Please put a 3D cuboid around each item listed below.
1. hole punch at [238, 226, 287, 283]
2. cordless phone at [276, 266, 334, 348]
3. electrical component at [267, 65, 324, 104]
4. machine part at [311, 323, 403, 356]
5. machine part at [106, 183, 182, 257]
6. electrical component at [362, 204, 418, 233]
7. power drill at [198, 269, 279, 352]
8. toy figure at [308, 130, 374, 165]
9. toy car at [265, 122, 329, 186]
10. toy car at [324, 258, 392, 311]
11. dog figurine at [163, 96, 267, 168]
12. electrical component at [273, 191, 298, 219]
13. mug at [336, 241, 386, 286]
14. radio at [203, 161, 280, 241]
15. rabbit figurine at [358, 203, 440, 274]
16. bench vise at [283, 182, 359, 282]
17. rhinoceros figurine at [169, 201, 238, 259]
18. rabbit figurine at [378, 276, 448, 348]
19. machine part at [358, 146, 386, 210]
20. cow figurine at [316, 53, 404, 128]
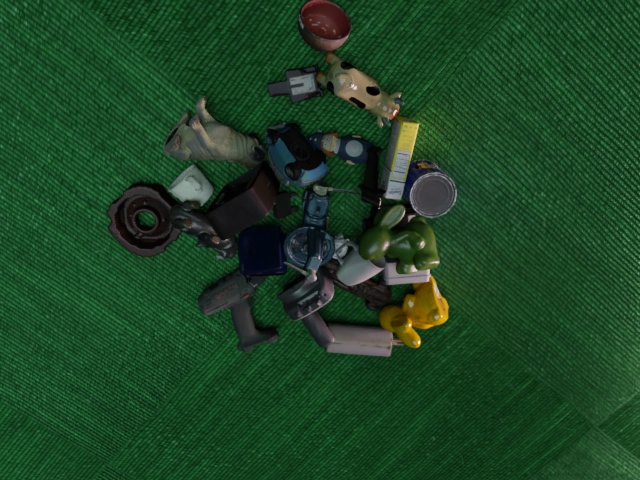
[{"bbox_3d":[-0.137,0.027,1.273,0.116,0.092,0.142,-3,80,-3],"label":"hole punch"},{"bbox_3d":[-0.004,0.171,1.319,0.146,0.089,0.184,-34,92,27],"label":"cordless phone"},{"bbox_3d":[-0.055,-0.340,1.190,0.119,0.048,0.074,-13,109,4],"label":"electrical component"},{"bbox_3d":[0.098,0.258,1.392,0.243,0.079,0.079,4,109,-3],"label":"machine part"},{"bbox_3d":[-0.414,-0.049,1.281,0.179,0.056,0.179,-1,111,-1],"label":"machine part"},{"bbox_3d":[0.171,-0.027,1.302,0.134,0.058,0.114,-6,108,1],"label":"electrical component"},{"bbox_3d":[-0.173,0.168,1.351,0.232,0.086,0.207,-22,113,-2],"label":"power drill"},{"bbox_3d":[0.048,-0.216,1.234,0.154,0.057,0.064,12,65,-5],"label":"toy figure"},{"bbox_3d":[-0.067,-0.180,1.215,0.161,0.109,0.103,51,140,6],"label":"toy car"},{"bbox_3d":[0.088,0.110,1.353,0.202,0.053,0.089,25,110,-11],"label":"toy car"},{"bbox_3d":[-0.238,-0.203,1.217,0.172,0.121,0.190,-23,132,41],"label":"dog figurine"},{"bbox_3d":[-0.091,-0.081,1.269,0.094,0.021,0.063,-21,115,-40],"label":"electrical component"},{"bbox_3d":[0.082,0.056,1.268,0.109,0.081,0.107,33,123,-23],"label":"mug"},{"bbox_3d":[-0.167,-0.090,1.183,0.131,0.230,0.073,-29,107,13],"label":"radio"},{"bbox_3d":[0.169,-0.001,1.202,0.170,0.121,0.159,1,88,-22],"label":"rabbit figurine"},{"bbox_3d":[-0.013,-0.007,1.220,0.129,0.241,0.223,20,124,-14],"label":"bench vise"},{"bbox_3d":[-0.266,-0.017,1.253,0.112,0.073,0.190,-15,140,43],"label":"rhinoceros figurine"},{"bbox_3d":[0.228,0.192,1.345,0.173,0.162,0.121,-18,123,22],"label":"rabbit figurine"},{"bbox_3d":[0.120,-0.142,1.206,0.039,0.084,0.138,-10,120,-26],"label":"machine part"},{"bbox_3d":[0.097,-0.316,1.157,0.195,0.127,0.085,21,113,-36],"label":"cow figurine"}]
